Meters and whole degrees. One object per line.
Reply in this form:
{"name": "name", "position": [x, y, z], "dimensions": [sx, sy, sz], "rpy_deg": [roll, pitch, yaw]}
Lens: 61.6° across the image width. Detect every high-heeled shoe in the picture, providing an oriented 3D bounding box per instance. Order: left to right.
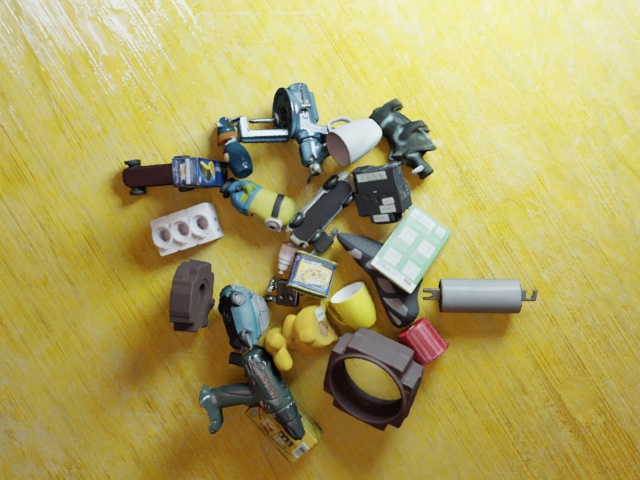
{"name": "high-heeled shoe", "position": [0.125, 0.092, 1.232], "dimensions": [0.249, 0.086, 0.145], "rpy_deg": [32, 118, 14]}

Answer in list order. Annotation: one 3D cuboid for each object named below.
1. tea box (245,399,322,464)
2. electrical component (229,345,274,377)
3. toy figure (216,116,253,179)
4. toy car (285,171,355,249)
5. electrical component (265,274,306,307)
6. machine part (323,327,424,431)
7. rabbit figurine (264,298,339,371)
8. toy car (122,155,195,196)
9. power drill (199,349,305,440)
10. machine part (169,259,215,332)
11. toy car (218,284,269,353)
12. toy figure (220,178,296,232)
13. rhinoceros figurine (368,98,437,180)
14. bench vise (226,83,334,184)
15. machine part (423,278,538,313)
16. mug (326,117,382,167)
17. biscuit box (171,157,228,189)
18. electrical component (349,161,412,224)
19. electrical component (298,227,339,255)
{"name": "tea box", "position": [-0.088, 0.442, 1.307], "dimensions": [0.098, 0.068, 0.169], "rpy_deg": [-42, 86, 12]}
{"name": "electrical component", "position": [-0.160, 0.299, 1.315], "dimensions": [0.119, 0.048, 0.074], "rpy_deg": [10, 98, 10]}
{"name": "toy figure", "position": [-0.205, -0.216, 1.250], "dimensions": [0.058, 0.064, 0.154], "rpy_deg": [-31, 71, 18]}
{"name": "toy car", "position": [0.005, -0.069, 1.219], "dimensions": [0.073, 0.056, 0.201], "rpy_deg": [42, 91, -13]}
{"name": "electrical component", "position": [-0.081, 0.121, 1.280], "dimensions": [0.102, 0.045, 0.078], "rpy_deg": [12, 97, 9]}
{"name": "machine part", "position": [0.115, 0.313, 1.203], "dimensions": [0.201, 0.087, 0.201], "rpy_deg": [23, 121, 19]}
{"name": "rabbit figurine", "position": [-0.062, 0.234, 1.251], "dimensions": [0.173, 0.162, 0.121], "rpy_deg": [-19, 105, 30]}
{"name": "toy car", "position": [-0.386, -0.157, 1.302], "dimensions": [0.202, 0.053, 0.089], "rpy_deg": [-4, 101, 15]}
{"name": "power drill", "position": [-0.164, 0.381, 1.242], "dimensions": [0.207, 0.086, 0.232], "rpy_deg": [-20, 93, 17]}
{"name": "machine part", "position": [-0.297, 0.131, 1.262], "dimensions": [0.056, 0.179, 0.179], "rpy_deg": [6, 98, 8]}
{"name": "toy car", "position": [-0.172, 0.178, 1.270], "dimensions": [0.109, 0.103, 0.161], "rpy_deg": [-41, 66, 55]}
{"name": "toy figure", "position": [-0.141, -0.088, 1.250], "dimensions": [0.180, 0.082, 0.089], "rpy_deg": [32, 104, 8]}
{"name": "rhinoceros figurine", "position": [0.186, -0.220, 1.176], "dimensions": [0.112, 0.073, 0.190], "rpy_deg": [-41, 88, 11]}
{"name": "bench vise", "position": [-0.082, -0.238, 1.178], "dimensions": [0.240, 0.129, 0.223], "rpy_deg": [-7, 88, -24]}
{"name": "machine part", "position": [0.349, 0.123, 1.179], "dimensions": [0.243, 0.079, 0.079], "rpy_deg": [0, 97, 6]}
{"name": "mug", "position": [0.071, -0.222, 1.155], "dimensions": [0.107, 0.080, 0.110], "rpy_deg": [-28, 64, -23]}
{"name": "biscuit box", "position": [-0.264, -0.148, 1.203], "dimensions": [0.059, 0.202, 0.062], "rpy_deg": [-2, 95, 8]}
{"name": "electrical component", "position": [0.136, -0.100, 1.181], "dimensions": [0.115, 0.058, 0.134], "rpy_deg": [-1, 113, 35]}
{"name": "electrical component", "position": [-0.003, -0.004, 1.262], "dimensions": [0.094, 0.021, 0.063], "rpy_deg": [-45, 86, 10]}
